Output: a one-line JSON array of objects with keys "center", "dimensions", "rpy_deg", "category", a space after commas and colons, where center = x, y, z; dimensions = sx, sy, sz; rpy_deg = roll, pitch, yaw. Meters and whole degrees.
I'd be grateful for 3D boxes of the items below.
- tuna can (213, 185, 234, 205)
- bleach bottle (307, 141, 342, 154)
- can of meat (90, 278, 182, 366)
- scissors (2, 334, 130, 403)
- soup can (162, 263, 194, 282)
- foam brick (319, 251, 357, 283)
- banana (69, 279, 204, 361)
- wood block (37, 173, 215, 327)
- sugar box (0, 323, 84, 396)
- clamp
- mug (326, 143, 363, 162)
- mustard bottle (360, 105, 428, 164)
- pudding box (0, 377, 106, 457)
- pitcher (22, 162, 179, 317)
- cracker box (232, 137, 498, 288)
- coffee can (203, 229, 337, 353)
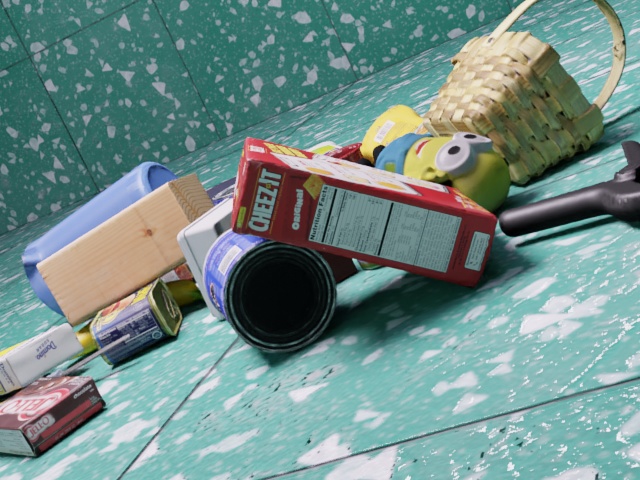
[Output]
[{"center": [-0.101, -0.059, 1.437], "dimensions": [0.086, 0.034, 0.086], "rpy_deg": [-24, 12, 5], "category": "tuna can"}, {"center": [0.029, -0.095, 1.543], "dimensions": [0.102, 0.068, 0.251], "rpy_deg": [-28, 14, -13], "category": "bleach bottle"}, {"center": [-0.210, 0.094, 1.221], "dimensions": [0.084, 0.057, 0.102], "rpy_deg": [-28, 10, 4], "category": "can of meat"}, {"center": [-0.300, 0.160, 1.153], "dimensions": [0.202, 0.016, 0.096], "rpy_deg": [-29, 5, 22], "category": "scissors"}, {"center": [-0.218, 0.041, 1.446], "dimensions": [0.102, 0.068, 0.068], "rpy_deg": [-25, 12, 4], "category": "soup can"}, {"center": [-0.011, 0.026, 1.112], "dimensions": [0.078, 0.051, 0.053], "rpy_deg": [-29, 12, -16], "category": "foam brick"}, {"center": [-0.229, 0.092, 1.316], "dimensions": [0.198, 0.037, 0.069], "rpy_deg": [-25, 8, 1], "category": "banana"}, {"center": [-0.226, 0.013, 1.297], "dimensions": [0.206, 0.091, 0.090], "rpy_deg": [-29, 2, 19], "category": "wood block"}, {"center": [-0.363, 0.150, 1.267], "dimensions": [0.093, 0.048, 0.177], "rpy_deg": [-32, 4, -43], "category": "sugar box"}, {"center": [0.253, -0.040, 0.887], "dimensions": [0.164, 0.036, 0.210], "rpy_deg": [-29, 12, -12], "category": "clamp"}, {"center": [0.022, -0.065, 1.367], "dimensions": [0.093, 0.081, 0.117], "rpy_deg": [-16, 15, 37], "category": "mug"}, {"center": [0.126, -0.111, 1.344], "dimensions": [0.096, 0.058, 0.192], "rpy_deg": [-52, 30, -3], "category": "mustard bottle"}, {"center": [-0.278, 0.173, 1.056], "dimensions": [0.114, 0.039, 0.089], "rpy_deg": [-12, 18, 49], "category": "pudding box"}, {"center": [-0.289, -0.001, 1.521], "dimensions": [0.243, 0.145, 0.149], "rpy_deg": [-35, 11, 23], "category": "pitcher"}, {"center": [0.031, -0.026, 0.940], "dimensions": [0.213, 0.072, 0.164], "rpy_deg": [13, 10, -6], "category": "cracker box"}, {"center": [-0.050, 0.042, 1.000], "dimensions": [0.102, 0.103, 0.140], "rpy_deg": [-27, 12, -9], "category": "coffee can"}]
